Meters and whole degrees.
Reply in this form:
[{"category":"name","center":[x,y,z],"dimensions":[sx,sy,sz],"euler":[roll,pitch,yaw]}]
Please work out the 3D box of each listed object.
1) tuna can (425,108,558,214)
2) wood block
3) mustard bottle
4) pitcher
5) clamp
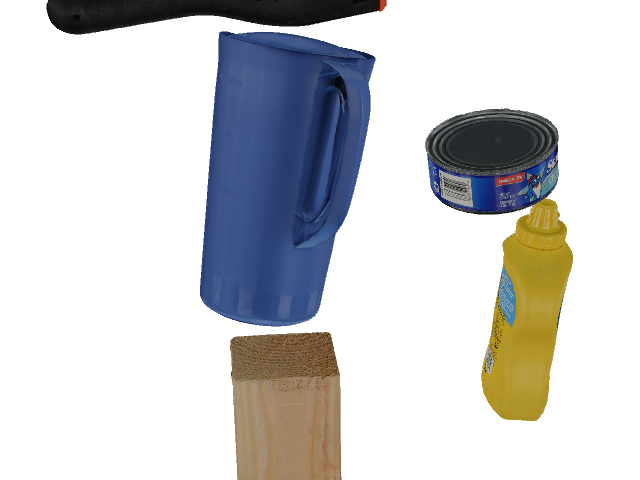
[{"category":"tuna can","center":[0.113,-0.052,0.701],"dimensions":[0.086,0.034,0.086],"euler":[-7,33,4]},{"category":"wood block","center":[-0.029,0.193,0.932],"dimensions":[0.090,0.206,0.091],"euler":[-3,19,-5]},{"category":"mustard bottle","center":[0.177,0.052,0.910],"dimensions":[0.058,0.192,0.096],"euler":[4,29,2]},{"category":"pitcher","center":[-0.031,-0.052,0.911],"dimensions":[0.145,0.243,0.149],"euler":[11,14,9]},{"category":"clamp","center":[-0.053,-0.133,0.551],"dimensions":[0.171,0.039,0.120],"euler":[6,42,12]}]
